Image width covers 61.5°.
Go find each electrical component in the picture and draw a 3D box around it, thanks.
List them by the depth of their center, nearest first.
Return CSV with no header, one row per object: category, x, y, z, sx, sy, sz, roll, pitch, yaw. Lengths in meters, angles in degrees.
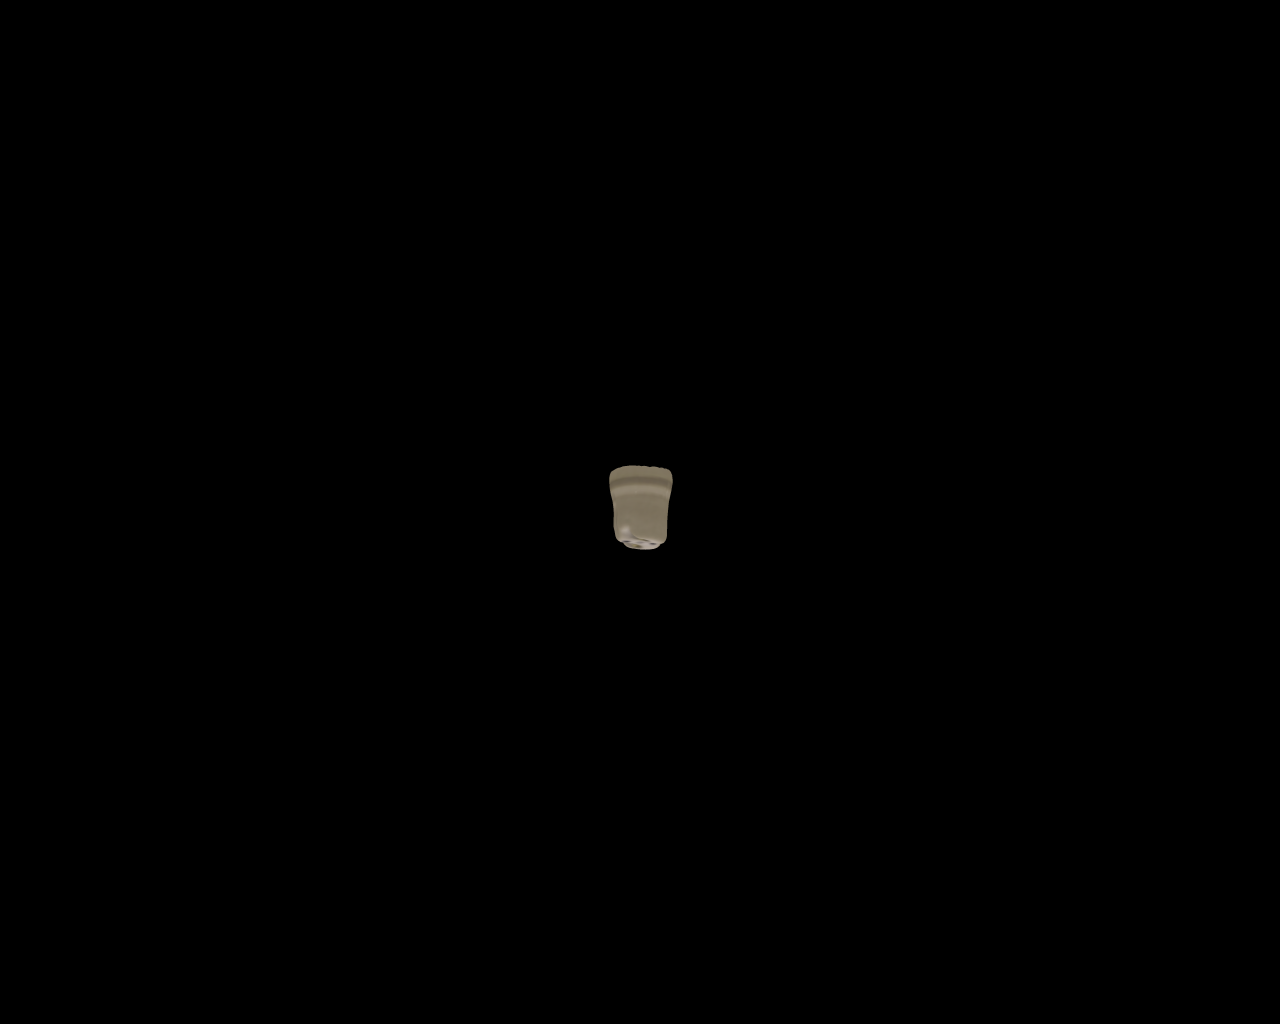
electrical component,0.001,-0.003,0.650,0.040,0.046,0.040,0,-14,0
